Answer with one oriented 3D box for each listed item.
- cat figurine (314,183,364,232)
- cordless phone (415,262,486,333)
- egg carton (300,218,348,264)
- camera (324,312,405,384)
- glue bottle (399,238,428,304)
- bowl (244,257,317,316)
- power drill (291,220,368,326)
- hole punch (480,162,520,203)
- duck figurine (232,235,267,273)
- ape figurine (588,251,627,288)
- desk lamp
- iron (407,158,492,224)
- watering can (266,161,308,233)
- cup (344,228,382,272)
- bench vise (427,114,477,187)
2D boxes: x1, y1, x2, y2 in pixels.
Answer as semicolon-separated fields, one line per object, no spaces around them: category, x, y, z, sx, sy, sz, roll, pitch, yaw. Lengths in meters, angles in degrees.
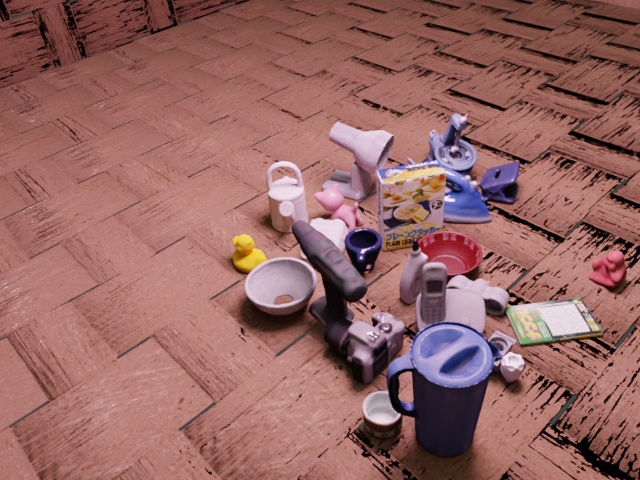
cat figurine;0.051;-0.093;1.537;0.127;0.118;0.067;21;47;28
cordless phone;0.275;0.122;1.202;0.147;0.185;0.094;-4;40;2
egg carton;0.013;0.005;1.462;0.107;0.069;0.150;3;41;11
camera;0.087;0.200;1.196;0.136;0.101;0.143;26;49;32
glue bottle;0.215;0.063;1.289;0.078;0.173;0.037;-31;46;-27
bowl;-0.087;0.120;1.333;0.167;0.075;0.167;-3;40;3
power drill;0.016;0.086;1.256;0.076;0.209;0.228;-29;45;-25
hole punch;0.500;-0.165;1.592;0.101;0.091;0.109;10;42;18
duck figurine;-0.182;0.028;1.444;0.104;0.086;0.078;29;51;34
ape figurine;0.662;0.062;1.302;0.076;0.092;0.078;-2;40;4
desk lamp;0.104;-0.223;1.611;0.202;0.214;0.118;16;44;24
iron;0.340;-0.137;1.537;0.257;0.142;0.119;16;45;24
watering can;-0.087;-0.118;1.524;0.101;0.194;0.172;-21;42;-17
cup;0.105;0.041;1.389;0.091;0.095;0.118;2;40;9
bench vise;0.361;-0.273;1.636;0.122;0.220;0.206;-29;45;-25
